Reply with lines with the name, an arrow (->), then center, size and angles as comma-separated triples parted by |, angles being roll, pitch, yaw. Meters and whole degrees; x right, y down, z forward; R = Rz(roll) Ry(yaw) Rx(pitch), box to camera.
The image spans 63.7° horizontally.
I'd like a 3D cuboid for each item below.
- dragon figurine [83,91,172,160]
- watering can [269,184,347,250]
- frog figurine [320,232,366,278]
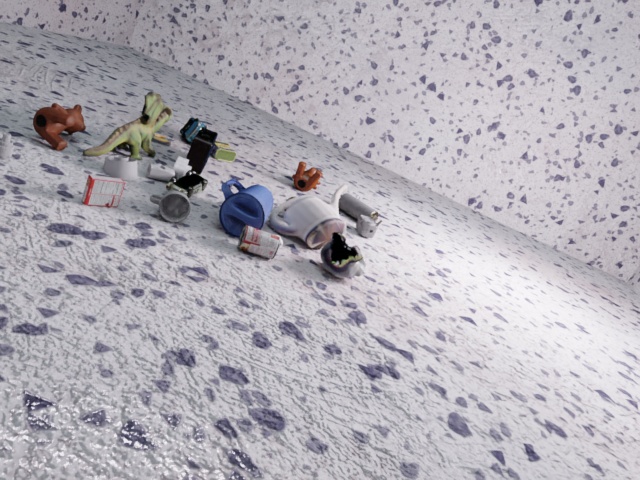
dragon figurine -> -0.610, -0.388, 1.712 | 0.122, 0.240, 0.415 | 30, 17, 2
watering can -> 0.005, -0.086, 1.708 | 0.351, 0.101, 0.228 | -23, 49, -29
frog figurine -> 0.071, 0.065, 1.541 | 0.138, 0.124, 0.156 | 21, -20, 18
